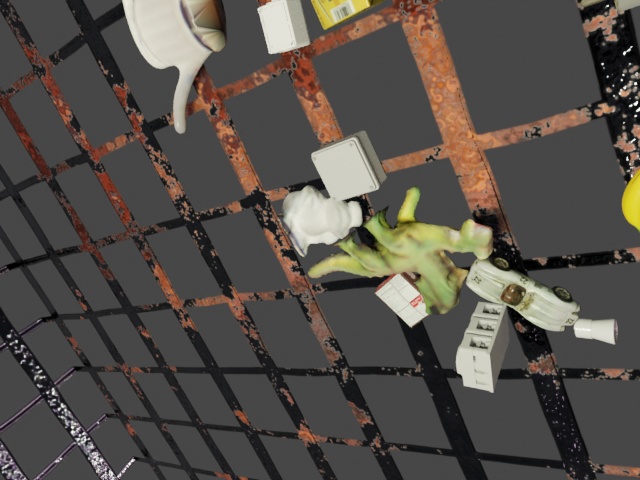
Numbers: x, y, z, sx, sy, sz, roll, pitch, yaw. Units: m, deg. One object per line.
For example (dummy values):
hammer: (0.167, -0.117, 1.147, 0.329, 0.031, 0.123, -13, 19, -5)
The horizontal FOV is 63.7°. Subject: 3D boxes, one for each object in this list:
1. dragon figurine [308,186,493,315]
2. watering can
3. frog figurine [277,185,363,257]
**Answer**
dragon figurine: (0.161, 0.054, 0.993, 0.243, 0.124, 0.403, 50, 134, 2)
watering can: (-0.275, -0.390, 1.024, 0.224, 0.106, 0.342, -2, 116, 34)
frog figurine: (0.003, -0.054, 1.072, 0.159, 0.124, 0.136, -26, 105, 3)
